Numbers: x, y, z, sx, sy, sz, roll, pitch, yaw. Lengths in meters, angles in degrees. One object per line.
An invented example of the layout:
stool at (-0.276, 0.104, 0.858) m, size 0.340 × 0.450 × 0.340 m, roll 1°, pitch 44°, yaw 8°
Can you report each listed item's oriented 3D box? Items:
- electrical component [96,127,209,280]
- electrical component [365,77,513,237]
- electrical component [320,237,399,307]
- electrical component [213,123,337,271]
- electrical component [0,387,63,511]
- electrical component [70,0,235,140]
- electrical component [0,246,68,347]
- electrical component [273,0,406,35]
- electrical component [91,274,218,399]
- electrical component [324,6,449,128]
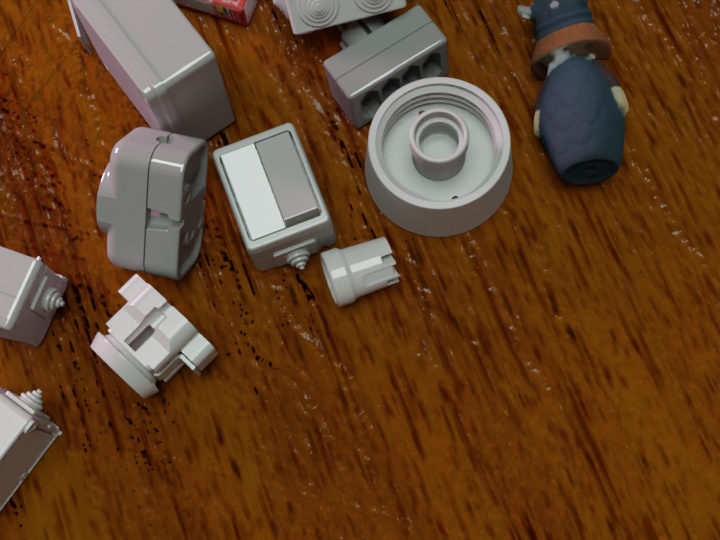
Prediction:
electrical component at (-0.144, -0.047, 0.745) m, size 0.059 × 0.053 × 0.095 m, roll 12°, pitch 117°, yaw 7°
electrical component at (0.056, -0.084, 0.758) m, size 0.108 × 0.060 × 0.108 m, roll -1°, pitch 74°, yaw 3°
electrical component at (0.000, 0.000, 0.750) m, size 0.046 × 0.040 × 0.040 m, roll -19°, pitch 74°, yaw -7°
electrical component at (-0.058, -0.046, 0.755) m, size 0.062 × 0.061 × 0.096 m, roll -21°, pitch 74°, yaw -2°
electrical component at (-0.252, 0.115, 0.721) m, size 0.061 × 0.061 × 0.096 m, roll 33°, pitch 79°, yaw 12°
electrical component at (-0.146, -0.151, 0.766) m, size 0.056 × 0.108 × 0.108 m, roll -36°, pitch 75°, yaw -9°
electrical component at (-0.253, 0.017, 0.749) m, size 0.096 × 0.061 × 0.061 m, roll 19°, pitch 76°, yaw 9°
electrical component at (-0.016, -0.213, 0.784) m, size 0.100 × 0.099 × 0.048 m, roll -14°, pitch 118°, yaw -1°
electrical component at (-0.145, 0.050, 0.735) m, size 0.078 × 0.058 × 0.057 m, roll 41°, pitch 78°, yaw 12°
electrical component at (0.010, -0.162, 0.791) m, size 0.083 × 0.047 × 0.075 m, roll -32°, pitch 69°, yaw -6°
